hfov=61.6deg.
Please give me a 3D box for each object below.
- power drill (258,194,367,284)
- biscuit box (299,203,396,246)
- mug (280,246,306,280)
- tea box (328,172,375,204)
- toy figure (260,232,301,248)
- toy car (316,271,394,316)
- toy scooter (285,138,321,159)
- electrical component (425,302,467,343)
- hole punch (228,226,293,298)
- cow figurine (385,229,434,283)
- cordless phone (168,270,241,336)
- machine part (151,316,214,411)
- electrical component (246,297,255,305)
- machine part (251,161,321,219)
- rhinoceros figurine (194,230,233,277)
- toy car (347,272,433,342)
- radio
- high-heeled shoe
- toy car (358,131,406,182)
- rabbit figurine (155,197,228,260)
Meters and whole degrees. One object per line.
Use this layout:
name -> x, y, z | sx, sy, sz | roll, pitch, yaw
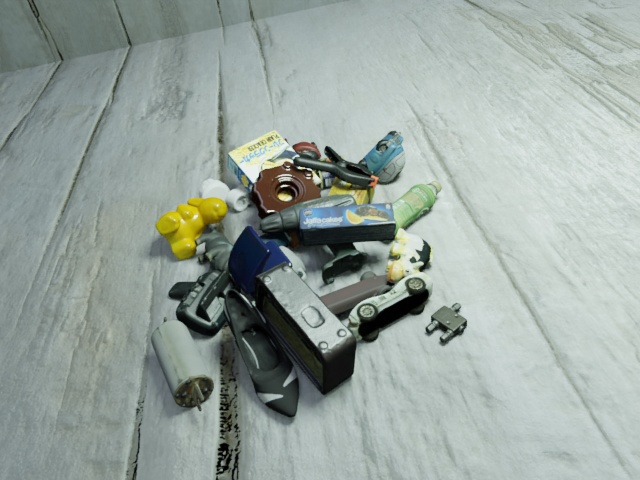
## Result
power drill -> -0.002, -0.004, 1.215 | 0.232, 0.085, 0.207 | -22, 52, -10
biscuit box -> 0.057, -0.034, 1.146 | 0.203, 0.062, 0.059 | -4, 53, 1
mug -> -0.087, 0.083, 1.176 | 0.107, 0.080, 0.110 | -43, 53, -17
tea box -> 0.077, -0.104, 1.370 | 0.098, 0.068, 0.170 | 5, 41, 18
toy figure -> -0.088, -0.004, 1.288 | 0.154, 0.064, 0.058 | -23, 51, -21
toy car -> 0.060, 0.122, 1.101 | 0.202, 0.053, 0.089 | -19, 24, -19
toy scooter -> -0.080, -0.260, 1.604 | 0.184, 0.075, 0.135 | -5, 37, 15
electrical component -> 0.251, 0.157, 1.036 | 0.094, 0.021, 0.063 | -33, 43, -26
hole punch -> -0.138, 0.046, 1.122 | 0.116, 0.092, 0.142 | -44, 49, 0
cow figurine -> 0.192, 0.047, 1.140 | 0.098, 0.068, 0.167 | 19, 33, 3
cordless phone -> -0.279, 0.132, 1.172 | 0.184, 0.088, 0.146 | -2, 38, 29
machine part -> -0.266, 0.233, 1.026 | 0.079, 0.079, 0.243 | -26, 40, -18
electrical component -> -0.095, 0.144, 1.117 | 0.119, 0.047, 0.075 | -14, 39, -4
machine part -> -0.084, -0.112, 1.343 | 0.179, 0.056, 0.179 | 4, 62, -8
rhinoceros figurine -> -0.219, 0.041, 1.267 | 0.112, 0.073, 0.191 | -22, 36, -31
toy car -> 0.137, 0.131, 1.055 | 0.202, 0.073, 0.056 | -26, 44, -18
radio -> -0.031, 0.155, 0.982 | 0.073, 0.131, 0.230 | -30, 57, -26
high-heeled shoe -> -0.108, 0.196, 0.977 | 0.086, 0.145, 0.249 | -27, 39, -17
toy car -> 0.177, -0.212, 1.449 | 0.103, 0.161, 0.109 | 47, 45, -3
rabbit figurine -> -0.308, -0.049, 1.360 | 0.173, 0.121, 0.162 | -31, 15, 6
